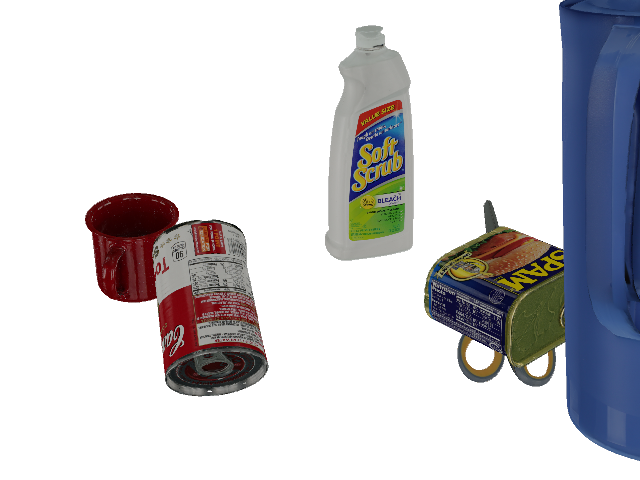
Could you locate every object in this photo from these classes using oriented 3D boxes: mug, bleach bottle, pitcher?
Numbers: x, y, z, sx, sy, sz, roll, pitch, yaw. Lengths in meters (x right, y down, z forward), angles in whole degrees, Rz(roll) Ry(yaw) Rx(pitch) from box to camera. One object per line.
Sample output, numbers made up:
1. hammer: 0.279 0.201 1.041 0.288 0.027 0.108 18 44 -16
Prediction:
1. mug: -0.190 0.015 1.073 0.093 0.081 0.117 6 32 8
2. bleach bottle: 0.050 -0.107 1.167 0.102 0.251 0.068 -8 25 -10
3. pitcher: 0.183 -0.007 0.555 0.149 0.243 0.145 -5 18 -8

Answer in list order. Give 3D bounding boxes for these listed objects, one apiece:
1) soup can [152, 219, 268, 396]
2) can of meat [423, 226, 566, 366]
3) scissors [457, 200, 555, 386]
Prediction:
1. soup can: -0.076 0.045 0.722 0.068 0.102 0.068 -8 -30 -5
2. can of meat: 0.136 0.036 0.756 0.101 0.057 0.084 -23 33 -34
3. scissors: 0.154 0.053 1.003 0.096 0.202 0.016 -17 -33 -6
